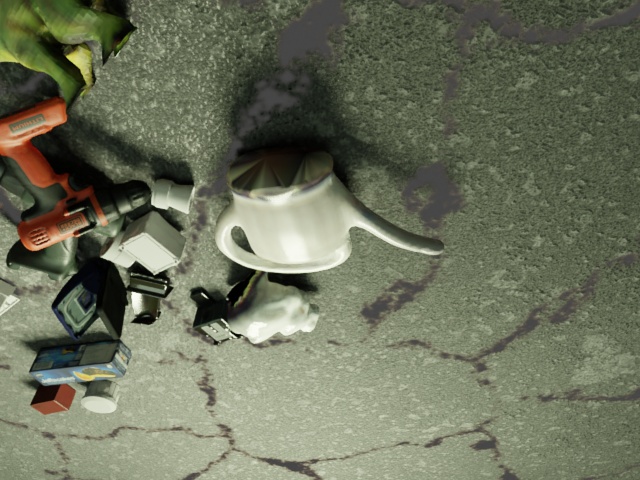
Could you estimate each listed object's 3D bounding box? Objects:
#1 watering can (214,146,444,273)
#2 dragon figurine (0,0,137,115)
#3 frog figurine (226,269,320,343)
[{"bbox_3d":[0.002,-0.038,0.758,0.347,0.106,0.219,-6,133,10],"label":"watering can"},{"bbox_3d":[-0.314,-0.282,0.549,0.240,0.125,0.404,40,123,-20],"label":"dragon figurine"},{"bbox_3d":[-0.082,0.135,0.925,0.158,0.125,0.136,38,106,-15],"label":"frog figurine"}]
